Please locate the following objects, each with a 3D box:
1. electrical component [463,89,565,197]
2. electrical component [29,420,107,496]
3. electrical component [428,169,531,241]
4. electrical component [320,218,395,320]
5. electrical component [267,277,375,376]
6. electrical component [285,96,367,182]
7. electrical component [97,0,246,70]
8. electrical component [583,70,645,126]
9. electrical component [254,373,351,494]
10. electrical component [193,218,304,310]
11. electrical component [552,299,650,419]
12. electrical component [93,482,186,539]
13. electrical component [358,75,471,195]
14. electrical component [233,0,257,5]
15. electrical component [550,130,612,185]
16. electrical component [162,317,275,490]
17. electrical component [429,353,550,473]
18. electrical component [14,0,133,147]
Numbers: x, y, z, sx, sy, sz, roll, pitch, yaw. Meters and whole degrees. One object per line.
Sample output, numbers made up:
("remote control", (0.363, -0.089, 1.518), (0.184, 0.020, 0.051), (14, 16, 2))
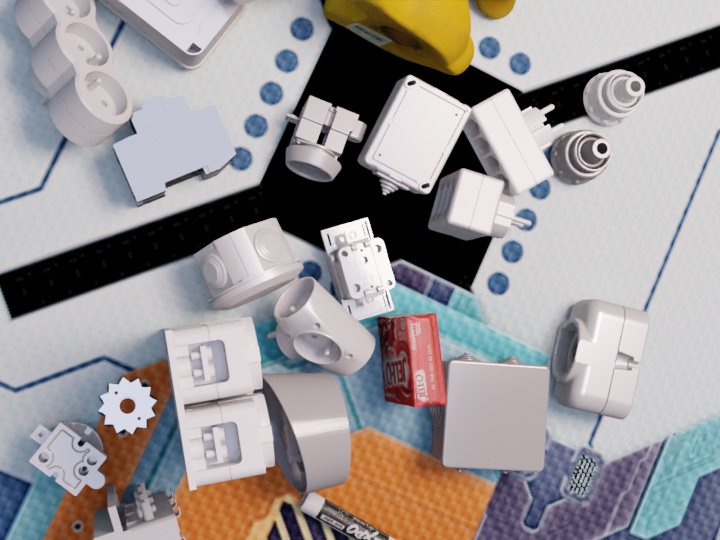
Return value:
("electrical component", (0.140, -0.116, 0.927), (0.076, 0.047, 0.083), (-30, 93, -11))
("electrical component", (-0.226, 0.144, 0.840), (0.066, 0.055, 0.048), (39, 81, -7))
("electrical component", (0.106, -0.049, 0.908), (0.077, 0.066, 0.047), (16, 85, -10))
("electrical component", (0.000, 0.000, 0.886), (0.042, 0.064, 0.081), (-17, 91, -10))
("electrical component", (-0.041, 0.051, 0.873), (0.077, 0.079, 0.044), (45, 44, -28))
("electrical component", (-0.034, -0.107, 0.894), (0.066, 0.048, 0.055), (21, 76, -9))
("electrical component", (-0.155, -0.225, 0.869), (0.113, 0.057, 0.078), (38, 81, -7))
("electrical component", (0.227, -0.153, 0.937), (0.048, 0.062, 0.048), (0, 87, -11))
("electrical component", (-0.046, 0.128, 0.856), (0.064, 0.099, 0.099), (-5, 89, -18))
("electrical component", (-0.090, -0.004, 0.862), (0.080, 0.080, 0.051), (-24, 87, -11))
("electrical component", (0.204, 0.075, 0.927), (0.059, 0.054, 0.095), (14, 85, -10))
("electrical component", (-0.165, 0.203, 0.816), (0.063, 0.121, 0.078), (-16, 91, -14))
("electrical component", (0.041, -0.106, 0.904), (0.062, 0.061, 0.096), (27, 91, -9))
("electrical component", (-0.103, -0.306, 0.849), (0.105, 0.060, 0.186), (-30, 81, -39))
("electrical component", (0.196, -0.100, 0.929), (0.048, 0.062, 0.048), (0, 88, -11))
("electrical component", (-0.108, 0.091, 0.799), (0.060, 0.186, 0.105), (-9, 89, -11))
("electrical component", (0.108, 0.121, 0.909), (0.100, 0.048, 0.099), (5, 87, -11))
("electrical component", (-0.236, -0.158, 0.850), (0.052, 0.074, 0.138), (-7, 71, -53))
